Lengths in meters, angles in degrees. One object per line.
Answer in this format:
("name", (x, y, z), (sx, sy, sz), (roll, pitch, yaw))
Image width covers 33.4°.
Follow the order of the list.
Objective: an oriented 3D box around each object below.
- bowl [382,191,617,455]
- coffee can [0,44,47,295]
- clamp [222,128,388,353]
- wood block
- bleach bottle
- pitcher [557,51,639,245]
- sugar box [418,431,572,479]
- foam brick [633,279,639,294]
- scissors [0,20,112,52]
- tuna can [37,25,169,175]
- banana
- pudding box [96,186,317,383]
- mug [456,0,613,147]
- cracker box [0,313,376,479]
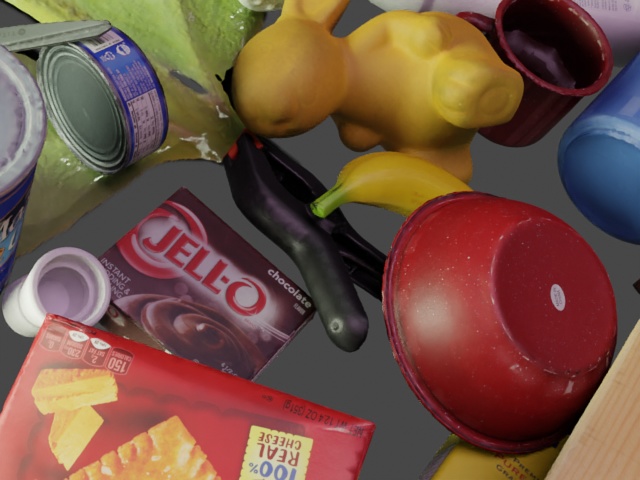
("bowl", (0.117, 0.039, 0.613), (0.161, 0.055, 0.162), (11, 67, -27))
("coffee can", (-0.199, -0.027, 0.540), (0.102, 0.140, 0.103), (10, 59, -17))
("clamp", (-0.004, 0.001, 0.644), (0.171, 0.039, 0.120), (43, 17, 12))
("wood block", (0.186, 0.118, 0.579), (0.091, 0.090, 0.205), (28, 51, 20))
("bleach bottle", (0.132, -0.201, 0.822), (0.250, 0.068, 0.102), (7, 59, -16))
("pitcher", (0.283, -0.112, 0.780), (0.242, 0.145, 0.149), (-40, 99, -28))
("sugar box", (0.118, 0.142, 0.633), (0.093, 0.048, 0.176), (41, 57, 3))
("foam brick", (0.274, 0.025, 0.758), (0.078, 0.051, 0.053), (-31, 77, -33))
("scissors", (-0.222, -0.090, 0.597), (0.202, 0.016, 0.096), (8, 71, 11))
("tuna can", (-0.129, -0.084, 0.634), (0.033, 0.086, 0.086), (-34, 79, -35))
("banana", (0.080, -0.004, 0.673), (0.197, 0.037, 0.069), (30, 82, -26))
("pudding box", (-0.071, 0.036, 0.619), (0.113, 0.039, 0.089), (42, 54, 3))
("mug", (0.138, -0.125, 0.768), (0.117, 0.082, 0.093), (22, 56, -10))
("cracker box", (-0.086, 0.158, 0.475), (0.164, 0.072, 0.213), (19, 71, 6))
